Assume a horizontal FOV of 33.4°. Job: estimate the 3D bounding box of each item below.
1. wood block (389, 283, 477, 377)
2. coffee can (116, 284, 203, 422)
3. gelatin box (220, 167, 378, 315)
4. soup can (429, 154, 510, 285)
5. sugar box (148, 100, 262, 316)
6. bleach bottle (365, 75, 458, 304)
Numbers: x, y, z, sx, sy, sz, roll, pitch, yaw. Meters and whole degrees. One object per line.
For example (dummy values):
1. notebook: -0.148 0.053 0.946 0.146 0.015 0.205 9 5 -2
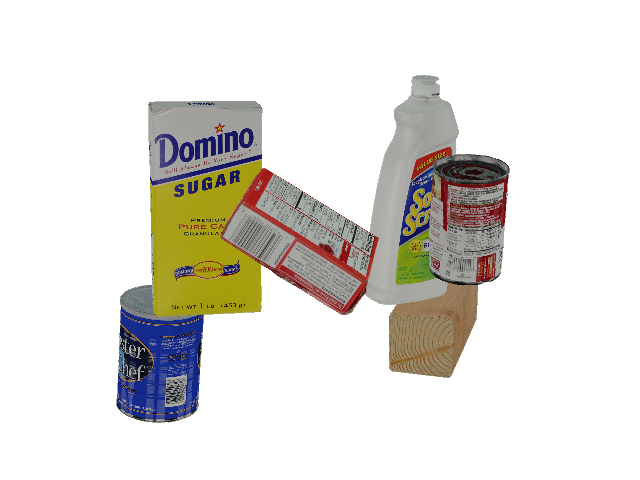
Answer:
1. wood block: 0.168 0.113 1.558 0.091 0.090 0.205 5 20 17
2. coffee can: -0.196 0.137 1.306 0.103 0.140 0.103 5 17 -2
3. gelatin box: -0.011 0.000 0.643 0.089 0.030 0.073 32 21 -5
4. soup can: 0.133 -0.019 0.960 0.068 0.102 0.068 0 24 0
5. sugar box: -0.096 -0.027 0.893 0.093 0.176 0.048 -3 16 -11
6. bleach bottle: 0.102 -0.058 1.196 0.102 0.251 0.068 -8 22 -26
